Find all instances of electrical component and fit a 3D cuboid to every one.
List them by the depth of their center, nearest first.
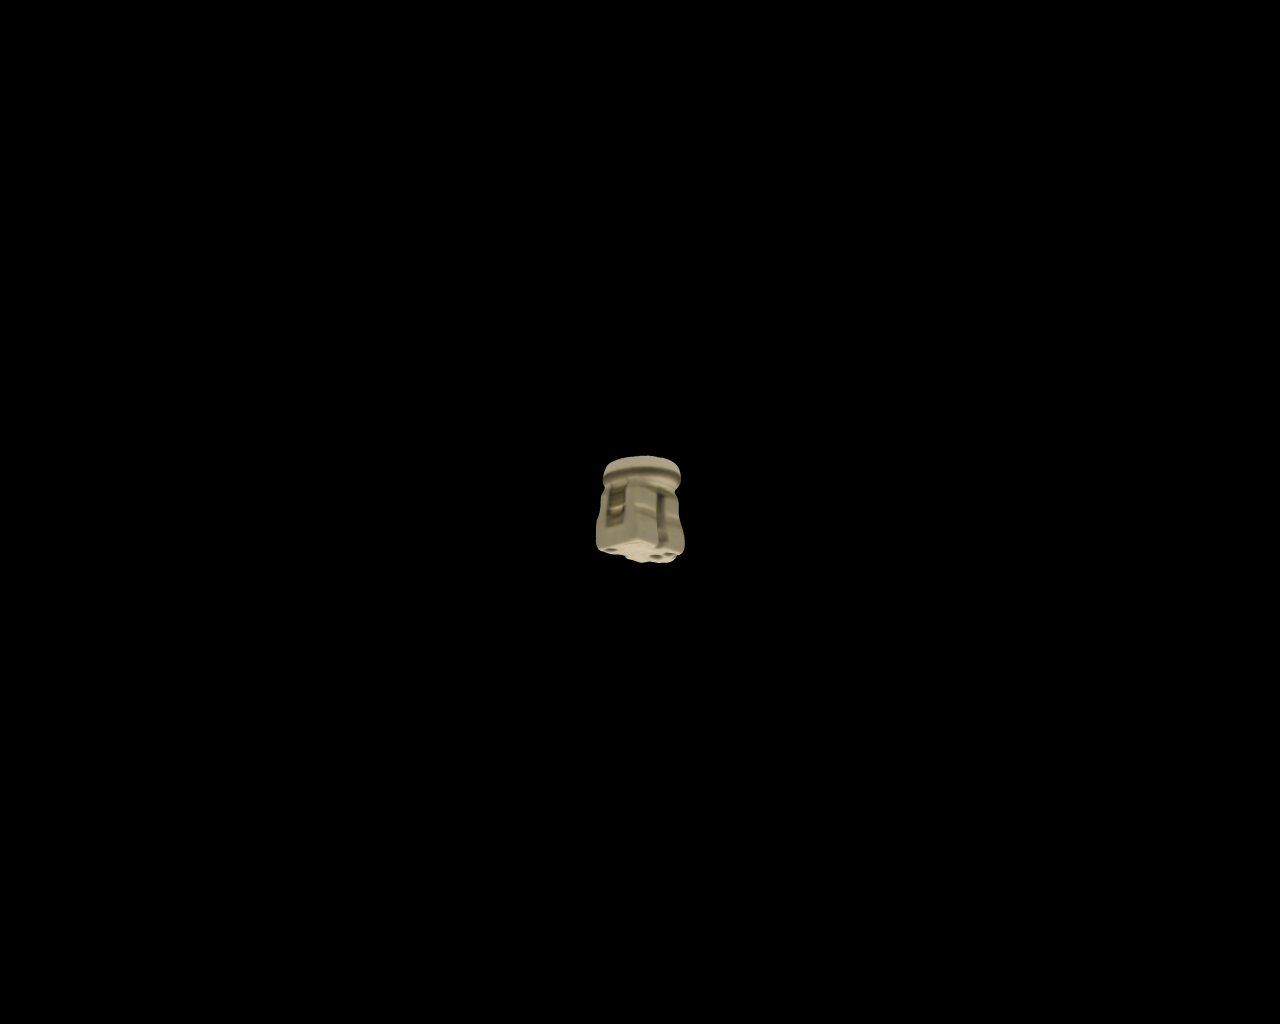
[{"bbox_3d":[0.001,-0.003,0.650,0.048,0.055,0.066,-14,-22,38],"label":"electrical component"}]
